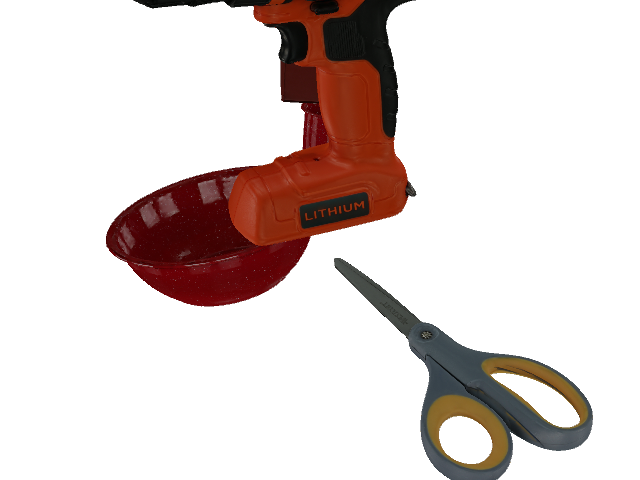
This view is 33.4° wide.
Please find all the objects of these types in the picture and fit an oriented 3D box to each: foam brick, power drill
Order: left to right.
[{"bbox_3d":[-0.015,-0.091,0.574,0.184,0.188,0.057,-12,37,-18],"label":"power drill"},{"bbox_3d":[-0.002,-0.167,1.096,0.078,0.051,0.053,2,11,-5],"label":"foam brick"}]

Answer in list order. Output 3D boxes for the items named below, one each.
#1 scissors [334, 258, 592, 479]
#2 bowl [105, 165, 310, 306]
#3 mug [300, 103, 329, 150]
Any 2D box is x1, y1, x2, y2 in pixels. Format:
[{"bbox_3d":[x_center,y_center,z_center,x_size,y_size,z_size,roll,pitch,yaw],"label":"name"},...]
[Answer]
[{"bbox_3d":[0.053,0.070,0.593,0.202,0.016,0.096,25,49,36],"label":"scissors"},{"bbox_3d":[-0.071,0.002,0.781,0.162,0.055,0.162,-10,26,5],"label":"bowl"},{"bbox_3d":[0.025,-0.127,1.324,0.093,0.081,0.117,15,24,25],"label":"mug"}]
